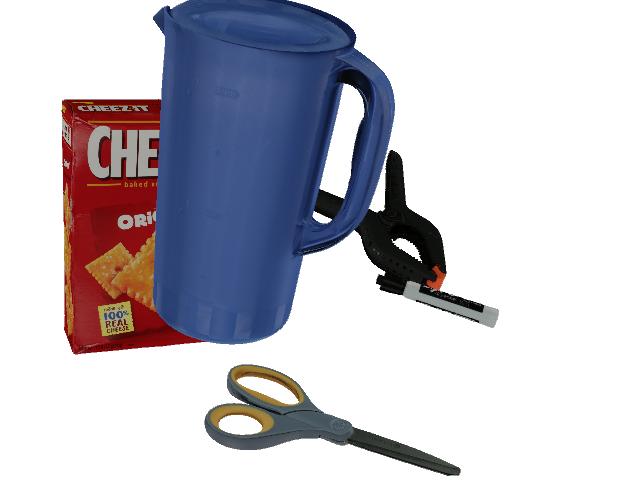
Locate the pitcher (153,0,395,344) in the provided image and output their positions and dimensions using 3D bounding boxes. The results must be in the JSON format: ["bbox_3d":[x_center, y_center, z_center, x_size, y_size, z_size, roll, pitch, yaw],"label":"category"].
[{"bbox_3d":[-0.049,-0.047,0.775,0.144,0.243,0.149,-2,29,-22],"label":"pitcher"}]

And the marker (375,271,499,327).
[{"bbox_3d":[0.112,0.056,1.028,0.121,0.020,0.020,19,1,3],"label":"marker"}]

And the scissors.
[{"bbox_3d":[-0.003,0.151,0.809,0.202,0.016,0.096,26,40,31],"label":"scissors"}]

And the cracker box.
[{"bbox_3d":[-0.142,-0.013,0.942,0.164,0.214,0.072,-3,19,-21],"label":"cracker box"}]

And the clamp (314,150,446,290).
[{"bbox_3d":[0.066,-0.019,1.226,0.164,0.210,0.036,-13,-38,-26],"label":"clamp"}]
